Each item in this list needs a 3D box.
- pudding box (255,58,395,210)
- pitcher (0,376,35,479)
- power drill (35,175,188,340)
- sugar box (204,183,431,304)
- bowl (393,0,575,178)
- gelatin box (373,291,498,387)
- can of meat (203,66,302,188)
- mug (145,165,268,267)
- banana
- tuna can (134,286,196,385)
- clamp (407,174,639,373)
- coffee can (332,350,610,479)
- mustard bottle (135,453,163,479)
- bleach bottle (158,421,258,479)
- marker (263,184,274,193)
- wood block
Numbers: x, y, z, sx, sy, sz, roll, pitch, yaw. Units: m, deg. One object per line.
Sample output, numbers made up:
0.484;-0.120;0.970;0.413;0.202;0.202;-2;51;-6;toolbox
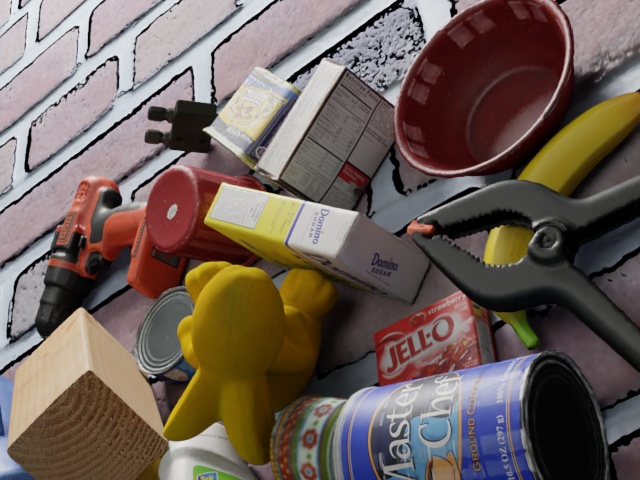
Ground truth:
0.011;-0.082;0.902;0.039;0.089;0.113;28;86;50;pudding box
-0.298;0.203;0.954;0.145;0.149;0.243;-48;27;-10;pitcher
-0.214;0.020;1.090;0.188;0.057;0.184;1;71;45;power drill
-0.006;0.001;0.862;0.177;0.093;0.048;18;79;50;sugar box
0.135;-0.108;0.819;0.162;0.055;0.162;-25;49;33;bowl
0.082;0.086;0.765;0.089;0.030;0.073;-29;47;30;gelatin box
-0.051;-0.110;1.010;0.084;0.057;0.102;-53;40;1;can of meat
-0.112;-0.025;0.977;0.117;0.081;0.093;22;97;46;mug
0.163;-0.021;0.753;0.070;0.037;0.198;22;83;27;banana
-0.129;0.088;0.977;0.086;0.033;0.086;-25;49;33;tuna can
0.156;0.016;0.696;0.210;0.036;0.164;0;65;25;clamp
0.093;0.132;0.667;0.141;0.102;0.103;-18;53;37;coffee can
-0.141;0.255;0.828;0.096;0.058;0.191;-27;33;7;mustard bottle
-0.067;0.223;0.789;0.068;0.102;0.251;-58;27;27;bleach bottle
-0.088;-0.044;1.032;0.121;0.020;0.020;1;66;46;marker
-0.200;0.140;0.903;0.090;0.090;0.206;-45;17;-3;wood block
